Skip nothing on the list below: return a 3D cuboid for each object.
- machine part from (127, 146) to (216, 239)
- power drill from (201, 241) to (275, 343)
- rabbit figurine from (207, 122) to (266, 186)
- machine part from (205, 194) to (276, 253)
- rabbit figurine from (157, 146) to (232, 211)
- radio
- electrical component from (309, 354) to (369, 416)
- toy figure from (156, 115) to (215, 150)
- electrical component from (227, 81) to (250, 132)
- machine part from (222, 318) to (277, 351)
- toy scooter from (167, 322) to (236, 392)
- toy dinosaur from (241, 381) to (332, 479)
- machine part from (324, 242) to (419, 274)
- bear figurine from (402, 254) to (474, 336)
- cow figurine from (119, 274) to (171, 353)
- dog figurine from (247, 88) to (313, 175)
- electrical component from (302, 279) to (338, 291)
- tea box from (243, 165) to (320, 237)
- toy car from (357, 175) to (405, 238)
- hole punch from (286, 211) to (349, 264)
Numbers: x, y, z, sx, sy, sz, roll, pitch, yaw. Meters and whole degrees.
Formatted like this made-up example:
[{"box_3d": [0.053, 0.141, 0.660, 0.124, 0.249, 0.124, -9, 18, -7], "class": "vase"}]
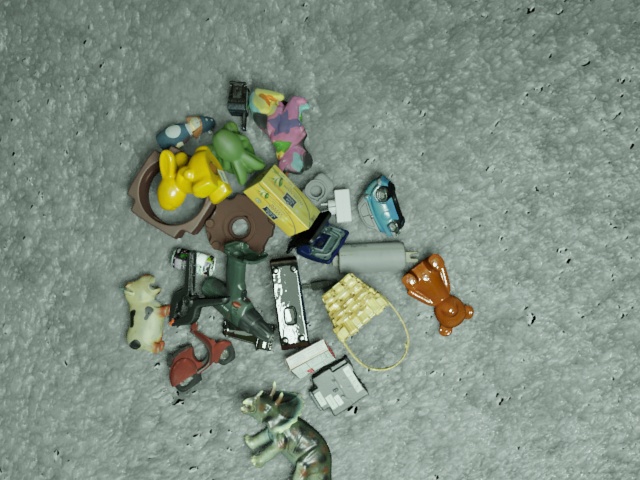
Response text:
[{"box_3d": [-0.367, -0.119, 1.375, 0.201, 0.087, 0.201, 31, 87, 1], "class": "machine part"}, {"box_3d": [-0.185, 0.119, 1.320, 0.232, 0.086, 0.207, 27, 123, 26], "class": "power drill"}, {"box_3d": [-0.222, -0.212, 1.335, 0.121, 0.170, 0.159, -40, 88, -1], "class": "rabbit figurine"}, {"box_3d": [-0.205, -0.032, 1.387, 0.179, 0.056, 0.179, 0, 88, -1], "class": "machine part"}, {"box_3d": [-0.324, -0.141, 1.281, 0.173, 0.122, 0.162, -30, 86, 17], "class": "rabbit figurine"}, {"box_3d": [-0.077, 0.156, 1.342, 0.073, 0.131, 0.229, -9, 88, -3], "class": "radio"}, {"box_3d": [0.041, 0.375, 1.372, 0.134, 0.058, 0.115, -30, 86, -1], "class": "electrical component"}, {"box_3d": [-0.346, -0.281, 1.395, 0.154, 0.058, 0.064, -25, 103, -2], "class": "toy figure"}, {"box_3d": [-0.210, -0.342, 1.389, 0.048, 0.075, 0.119, 4, 91, 0], "class": "electrical component"}, {"box_3d": [-0.186, 0.240, 1.387, 0.139, 0.039, 0.084, 15, 93, -1], "class": "machine part"}, {"box_3d": [-0.319, 0.289, 1.368, 0.184, 0.075, 0.135, -34, 89, -4], "class": "toy scooter"}, {"box_3d": [-0.051, 0.526, 1.344, 0.192, 0.131, 0.404, -43, 95, -1], "class": "toy dinosaur"}, {"box_3d": [0.131, 0.045, 1.373, 0.243, 0.079, 0.079, -2, 88, 1], "class": "machine part"}, {"box_3d": [0.299, 0.143, 1.347, 0.120, 0.132, 0.196, -35, 82, 2], "class": "bear figurine"}, {"box_3d": [-0.450, 0.184, 1.369, 0.127, 0.085, 0.194, 8, 89, -6], "class": "cow figurine"}, {"box_3d": [-0.104, -0.260, 1.371, 0.192, 0.108, 0.219, 11, 91, 0], "class": "dog figurine"}, {"box_3d": [0.000, 0.116, 1.377, 0.094, 0.063, 0.021, -9, 88, 1], "class": "electrical component"}, {"box_3d": [-0.095, -0.095, 1.336, 0.169, 0.098, 0.068, 44, 57, -17], "class": "tea box"}, {"box_3d": [0.150, -0.080, 1.373, 0.103, 0.109, 0.161, -15, 100, 21], "class": "toy car"}, {"box_3d": [-0.003, -0.004, 1.354, 0.092, 0.116, 0.142, 41, 67, -25], "class": "hole punch"}]
